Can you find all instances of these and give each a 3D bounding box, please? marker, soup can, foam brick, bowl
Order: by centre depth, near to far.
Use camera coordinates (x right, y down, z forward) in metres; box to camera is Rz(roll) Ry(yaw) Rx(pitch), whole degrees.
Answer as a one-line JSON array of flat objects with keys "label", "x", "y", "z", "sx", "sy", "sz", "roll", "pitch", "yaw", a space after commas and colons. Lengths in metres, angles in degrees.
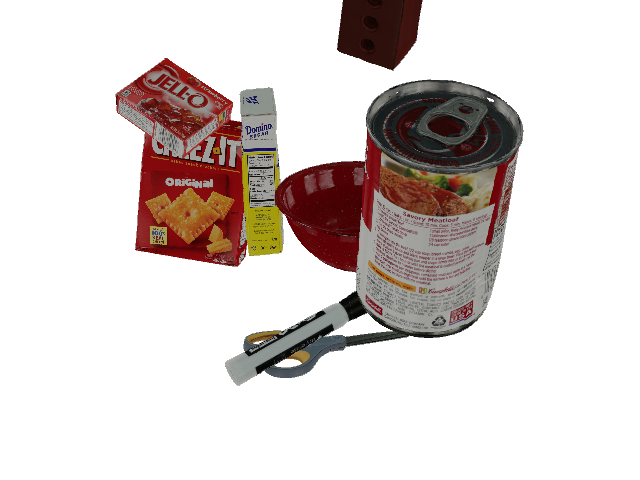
[{"label": "soup can", "x": 0.052, "y": -0.013, "z": 0.493, "sx": 0.068, "sy": 0.102, "sz": 0.068, "roll": 1, "pitch": 41, "yaw": -1}, {"label": "marker", "x": -0.011, "y": 0.066, "z": 0.756, "sx": 0.121, "sy": 0.020, "sz": 0.020, "roll": -28, "pitch": 9, "yaw": -17}, {"label": "foam brick", "x": 0.049, "y": -0.186, "z": 0.851, "sx": 0.053, "sy": 0.078, "sz": 0.051, "roll": 22, "pitch": 49, "yaw": 15}, {"label": "bowl", "x": 0.040, "y": -0.016, "z": 0.947, "sx": 0.162, "sy": 0.055, "sz": 0.162, "roll": 1, "pitch": 26, "yaw": -1}]

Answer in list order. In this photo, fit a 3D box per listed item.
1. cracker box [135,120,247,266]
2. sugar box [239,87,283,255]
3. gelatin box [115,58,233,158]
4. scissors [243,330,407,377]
[{"label": "cracker box", "x": -0.187, "y": -0.078, "z": 1.611, "sx": 0.164, "sy": 0.214, "sz": 0.072, "roll": 10, "pitch": 20, "yaw": 6}, {"label": "sugar box", "x": -0.070, "y": -0.080, "z": 1.246, "sx": 0.048, "sy": 0.176, "sz": 0.093, "roll": -5, "pitch": 26, "yaw": -3}, {"label": "gelatin box", "x": -0.142, "y": -0.130, "z": 1.034, "sx": 0.089, "sy": 0.030, "sz": 0.073, "roll": 36, "pitch": 54, "yaw": 15}, {"label": "scissors", "x": 0.014, "y": 0.126, "z": 1.210, "sx": 0.201, "sy": 0.016, "sz": 0.096, "roll": 1, "pitch": 25, "yaw": -8}]
